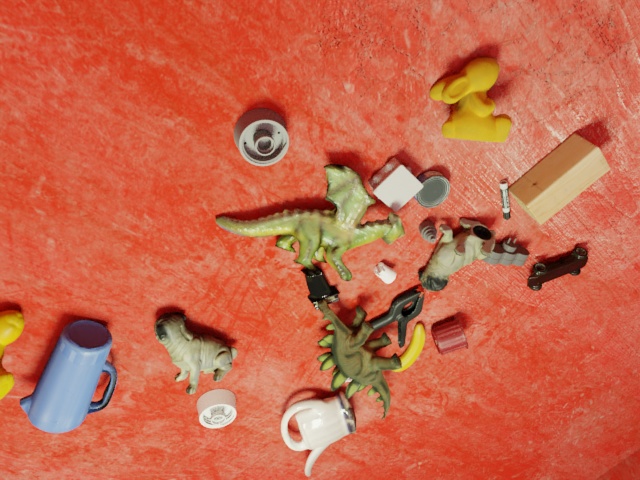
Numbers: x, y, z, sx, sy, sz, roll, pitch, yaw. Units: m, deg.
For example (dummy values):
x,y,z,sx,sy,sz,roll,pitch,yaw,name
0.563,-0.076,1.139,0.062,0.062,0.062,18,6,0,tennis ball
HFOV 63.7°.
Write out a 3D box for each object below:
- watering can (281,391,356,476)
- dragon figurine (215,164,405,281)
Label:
x,y,z,sx,sy,sz,roll,pitch,yaw,name
0.006,0.580,1.554,0.225,0.340,0.106,-19,36,-6,watering can
0.003,-0.057,1.128,0.408,0.240,0.124,21,15,-17,dragon figurine
